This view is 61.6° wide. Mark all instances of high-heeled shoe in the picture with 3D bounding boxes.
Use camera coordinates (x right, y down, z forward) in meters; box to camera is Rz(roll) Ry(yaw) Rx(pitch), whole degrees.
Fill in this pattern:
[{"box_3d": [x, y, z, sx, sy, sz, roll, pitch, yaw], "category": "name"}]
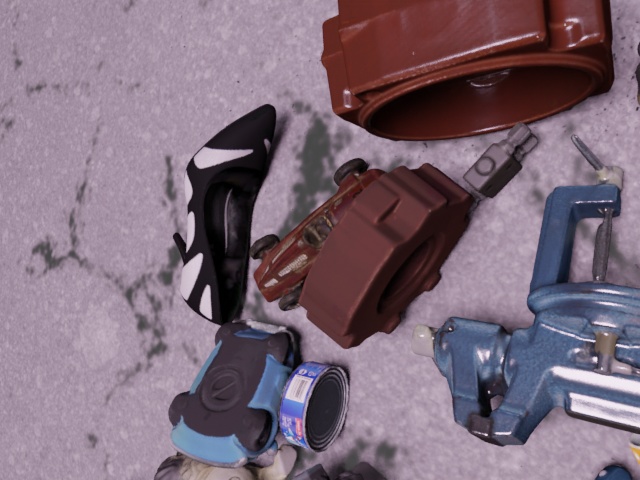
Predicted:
[{"box_3d": [-0.095, -0.021, 0.615, 0.145, 0.086, 0.248, 51, 119, 25], "category": "high-heeled shoe"}]

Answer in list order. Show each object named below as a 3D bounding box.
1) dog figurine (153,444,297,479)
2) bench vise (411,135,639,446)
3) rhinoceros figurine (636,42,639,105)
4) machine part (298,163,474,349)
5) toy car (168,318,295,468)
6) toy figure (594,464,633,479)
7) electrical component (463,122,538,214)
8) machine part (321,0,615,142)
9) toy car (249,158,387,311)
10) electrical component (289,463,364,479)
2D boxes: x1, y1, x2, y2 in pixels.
[{"box_3d": [-0.103, 0.320, 0.605, 0.191, 0.121, 0.172, -25, 71, 41], "category": "dog figurine"}, {"box_3d": [0.192, 0.048, 0.430, 0.224, 0.128, 0.240, 1, 65, 42], "category": "bench vise"}, {"box_3d": [0.278, -0.067, 0.386, 0.073, 0.112, 0.190, -7, 75, 28], "category": "rhinoceros figurine"}, {"box_3d": [0.062, 0.016, 0.470, 0.056, 0.179, 0.179, 40, 107, 25], "category": "machine part"}, {"box_3d": [-0.082, 0.171, 0.581, 0.109, 0.102, 0.162, 6, 52, 22], "category": "toy car"}, {"box_3d": [0.231, 0.252, 0.402, 0.064, 0.058, 0.154, -30, 56, 46], "category": "toy figure"}, {"box_3d": [0.155, -0.062, 0.483, 0.094, 0.063, 0.021, -49, 66, 20], "category": "electrical component"}, {"box_3d": [0.120, -0.143, 0.429, 0.202, 0.201, 0.087, -7, 86, 29], "category": "machine part"}, {"box_3d": [-0.001, -0.002, 0.579, 0.202, 0.053, 0.089, -38, 73, 22], "category": "toy car"}, {"box_3d": [0.006, 0.279, 0.486, 0.115, 0.058, 0.134, -39, 69, 20], "category": "electrical component"}]
